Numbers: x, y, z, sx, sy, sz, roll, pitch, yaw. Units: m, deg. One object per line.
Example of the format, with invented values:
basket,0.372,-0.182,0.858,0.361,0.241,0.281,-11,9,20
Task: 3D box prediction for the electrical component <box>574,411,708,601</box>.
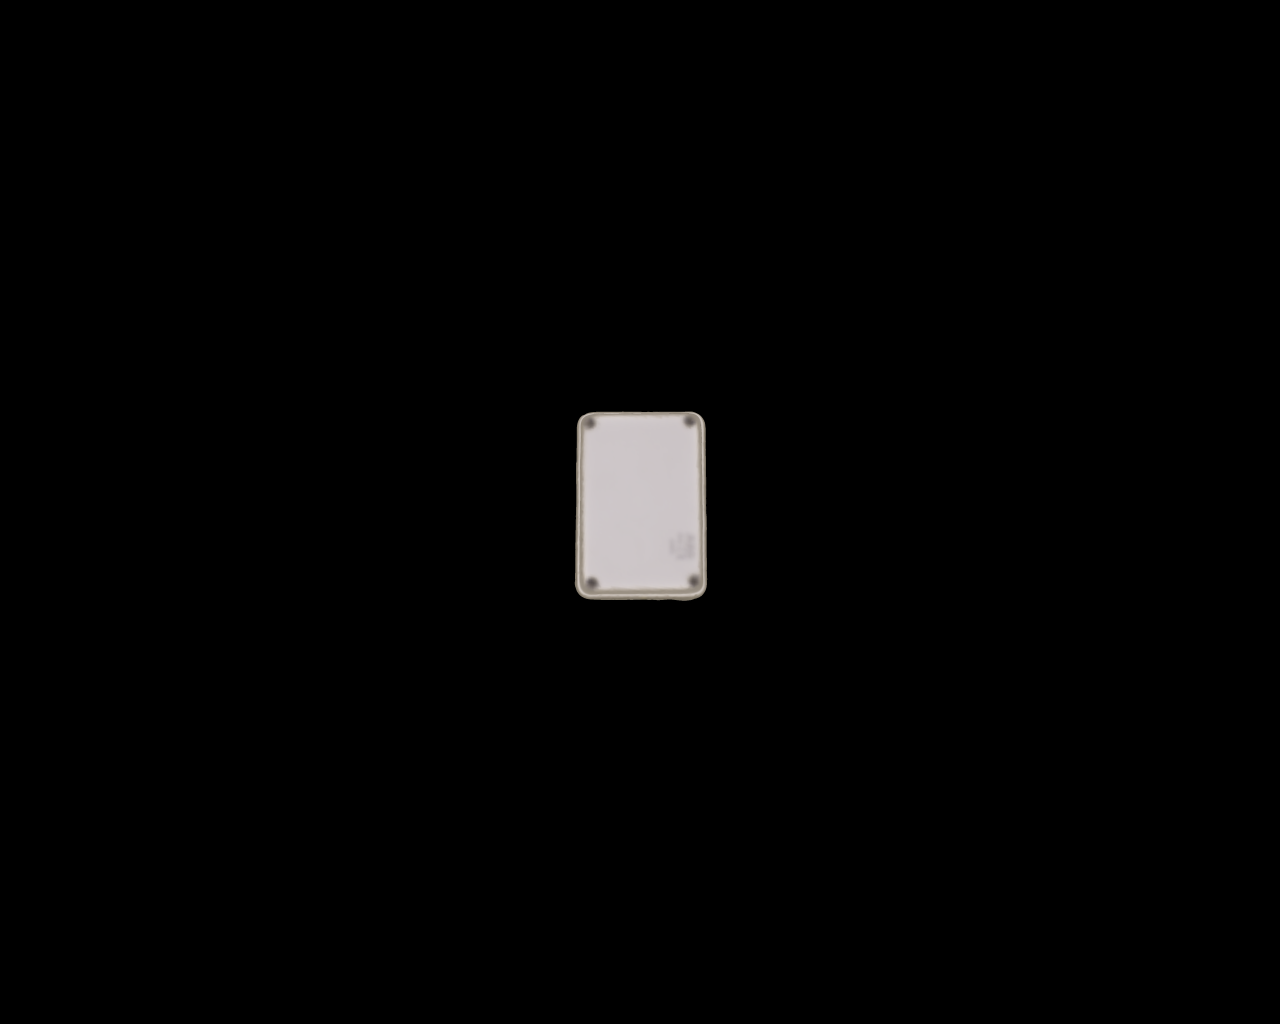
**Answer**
electrical component,0.001,-0.003,0.650,0.078,0.113,0.057,0,-7,0
